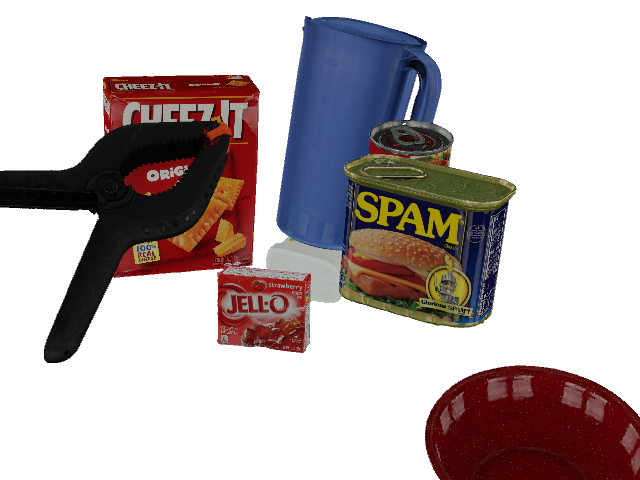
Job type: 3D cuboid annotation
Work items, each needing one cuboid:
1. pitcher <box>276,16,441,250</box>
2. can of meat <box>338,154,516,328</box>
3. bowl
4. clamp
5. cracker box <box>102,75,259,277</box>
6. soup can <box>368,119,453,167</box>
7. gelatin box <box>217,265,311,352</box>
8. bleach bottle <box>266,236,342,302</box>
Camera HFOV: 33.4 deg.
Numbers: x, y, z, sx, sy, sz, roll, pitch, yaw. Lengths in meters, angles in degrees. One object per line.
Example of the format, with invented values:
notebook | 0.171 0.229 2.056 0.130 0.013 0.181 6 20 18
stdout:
pitcher | 0.033 -0.114 1.157 0.145 0.243 0.149 9 18 -7
can of meat | 0.062 0.000 0.656 0.102 0.084 0.057 15 23 26
bowl | 0.155 0.163 0.768 0.162 0.055 0.162 -1 35 0
clamp | -0.143 -0.017 0.735 0.209 0.165 0.036 -26 -23 -23
cracker box | -0.155 -0.071 1.185 0.164 0.214 0.072 -4 25 -17
soup can | 0.072 -0.040 0.883 0.068 0.102 0.068 1 28 -1
gelatin box | -0.055 0.066 1.026 0.089 0.073 0.030 5 17 12
bleach bottle | 0.035 -0.018 1.335 0.103 0.068 0.250 13 36 23
